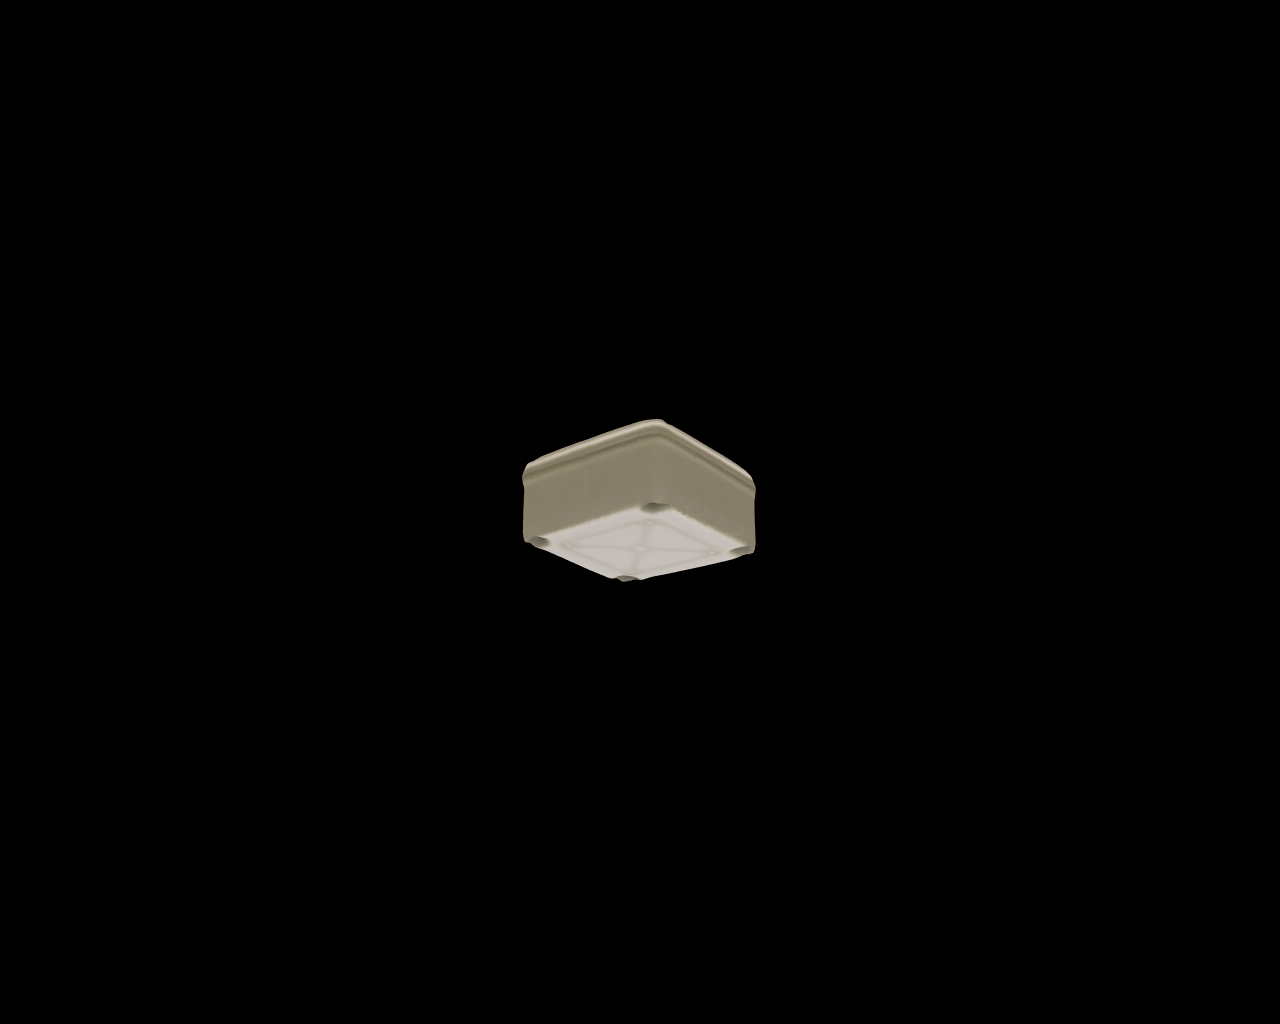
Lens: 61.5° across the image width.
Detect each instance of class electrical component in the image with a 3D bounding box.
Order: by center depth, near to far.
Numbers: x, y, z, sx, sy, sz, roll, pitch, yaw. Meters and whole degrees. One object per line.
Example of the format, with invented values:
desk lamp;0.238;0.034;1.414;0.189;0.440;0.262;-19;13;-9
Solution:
electrical component;0.001;-0.003;0.650;0.108;0.056;0.108;-16;-27;34
